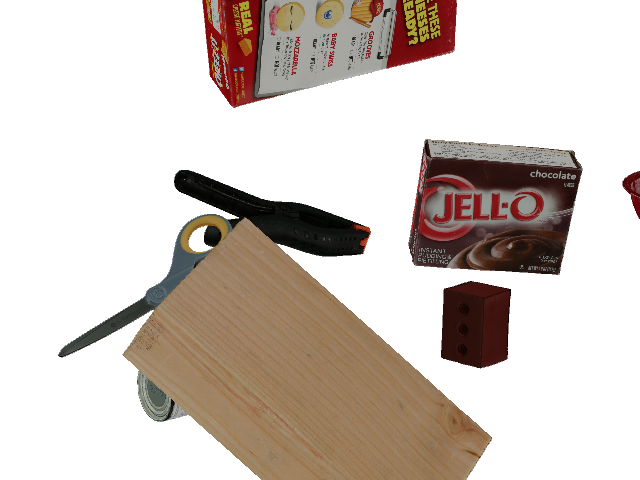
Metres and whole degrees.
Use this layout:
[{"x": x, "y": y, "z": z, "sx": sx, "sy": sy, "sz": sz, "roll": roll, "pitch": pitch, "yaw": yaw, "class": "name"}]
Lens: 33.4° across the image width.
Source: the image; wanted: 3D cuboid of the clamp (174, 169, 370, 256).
[{"x": -0.043, "y": -0.015, "z": 1.095, "sx": 0.209, "sy": 0.036, "sz": 0.164, "roll": 14, "pitch": 19, "yaw": -17, "class": "clamp"}]

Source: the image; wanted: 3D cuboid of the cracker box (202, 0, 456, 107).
[{"x": 0.007, "y": -0.219, "z": 0.895, "sx": 0.213, "sy": 0.164, "sz": 0.072, "roll": -17, "pitch": 41, "yaw": -17, "class": "cracker box"}]

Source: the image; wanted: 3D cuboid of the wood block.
[{"x": -0.010, "y": 0.097, "z": 0.669, "sx": 0.090, "sy": 0.206, "sz": 0.090, "roll": -49, "pitch": 1, "yaw": -34, "class": "wood block"}]

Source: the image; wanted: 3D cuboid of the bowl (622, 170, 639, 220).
[{"x": 0.370, "y": -0.025, "z": 1.021, "sx": 0.162, "sy": 0.055, "sz": 0.162, "roll": 0, "pitch": 19, "yaw": 0, "class": "bowl"}]

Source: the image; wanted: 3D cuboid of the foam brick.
[{"x": 0.161, "y": 0.087, "z": 1.108, "sx": 0.053, "sy": 0.078, "sz": 0.051, "roll": 11, "pitch": 17, "yaw": 41, "class": "foam brick"}]

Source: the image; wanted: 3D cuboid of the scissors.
[{"x": -0.140, "y": 0.032, "z": 0.916, "sx": 0.201, "sy": 0.096, "sz": 0.016, "roll": -17, "pitch": -34, "yaw": -20, "class": "scissors"}]

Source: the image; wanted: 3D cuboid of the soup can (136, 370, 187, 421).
[{"x": -0.140, "y": 0.154, "z": 1.165, "sx": 0.102, "sy": 0.068, "sz": 0.069, "roll": -9, "pitch": 6, "yaw": -42, "class": "soup can"}]

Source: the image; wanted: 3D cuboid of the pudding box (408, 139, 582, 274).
[{"x": 0.126, "y": -0.024, "z": 0.783, "sx": 0.113, "sy": 0.090, "sz": 0.039, "roll": 3, "pitch": 32, "yaw": -3, "class": "pudding box"}]
